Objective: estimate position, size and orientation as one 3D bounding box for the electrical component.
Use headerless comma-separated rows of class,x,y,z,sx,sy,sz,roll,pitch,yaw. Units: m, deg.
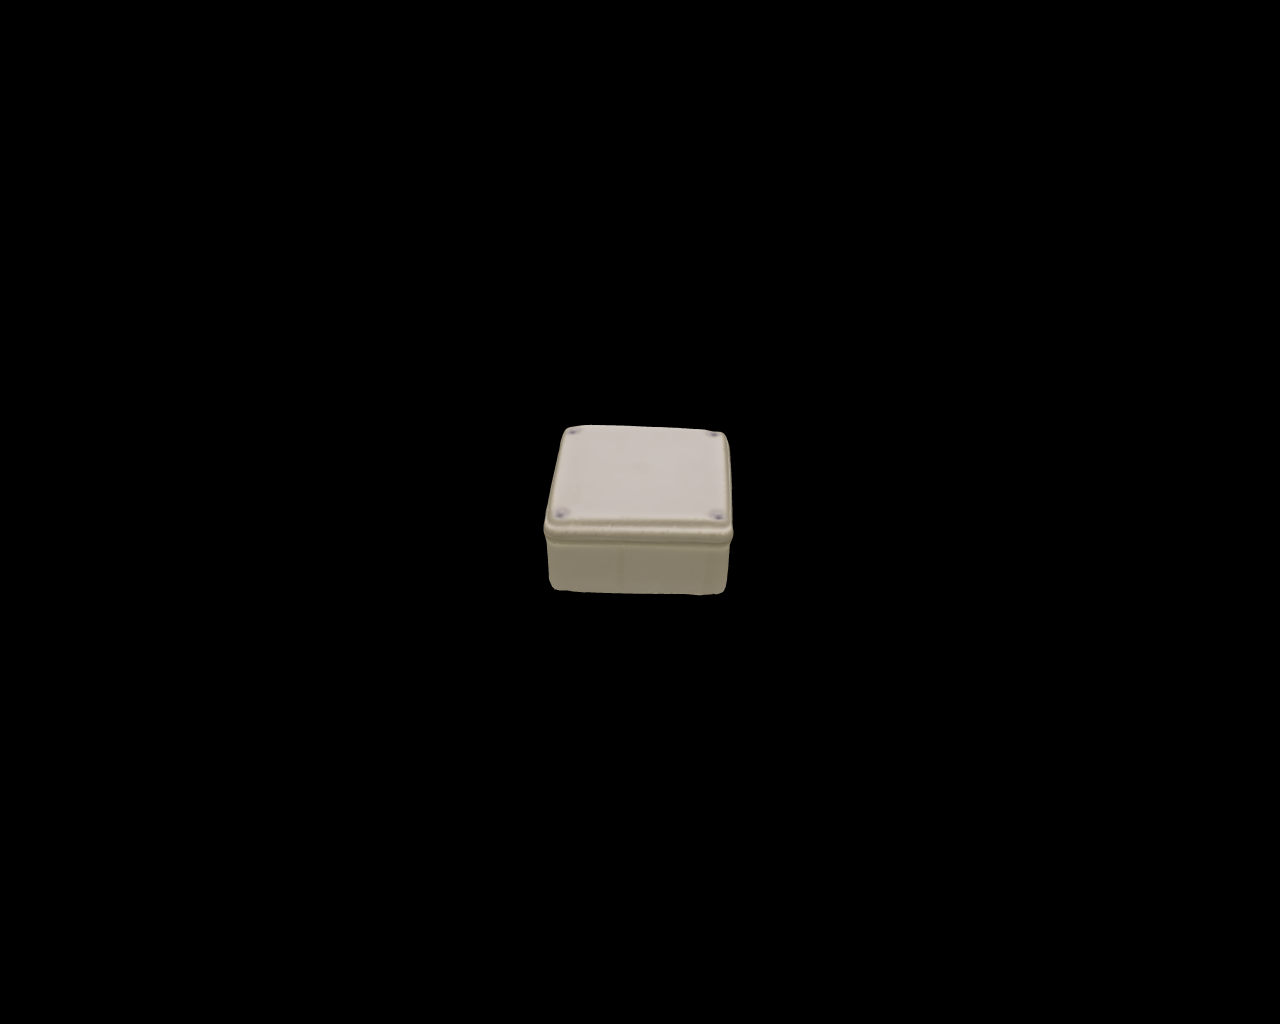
electrical component,0.001,-0.003,0.650,0.109,0.056,0.109,2,36,2
